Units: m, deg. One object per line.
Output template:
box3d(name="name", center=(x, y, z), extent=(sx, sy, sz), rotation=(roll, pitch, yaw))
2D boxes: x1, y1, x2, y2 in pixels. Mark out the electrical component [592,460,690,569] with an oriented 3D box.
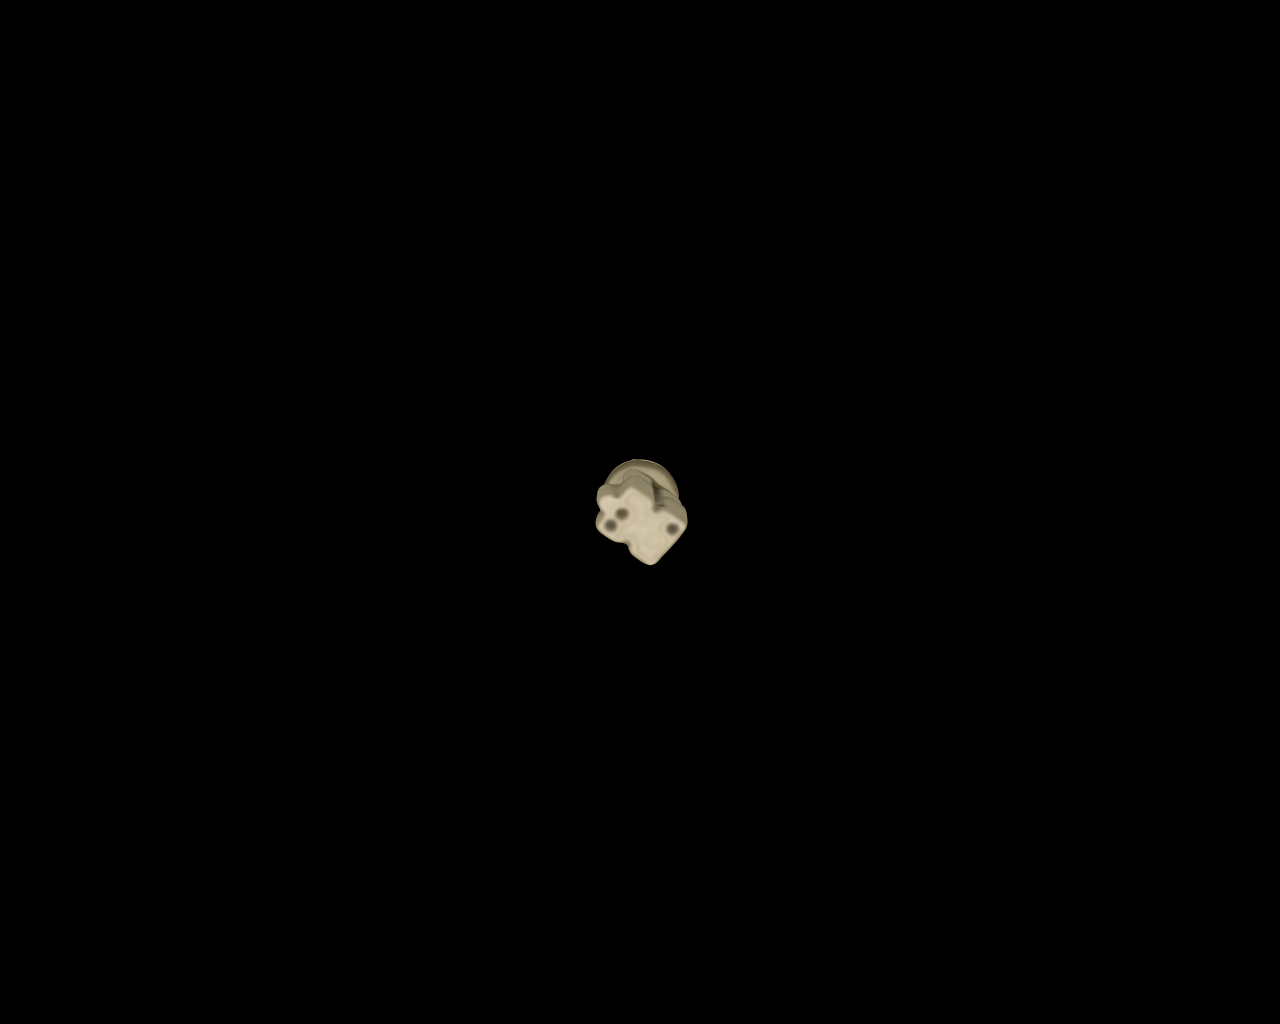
box3d(name="electrical component", center=(0.001, -0.003, 0.650), extent=(0.066, 0.048, 0.055), rotation=(36, 19, -15))
